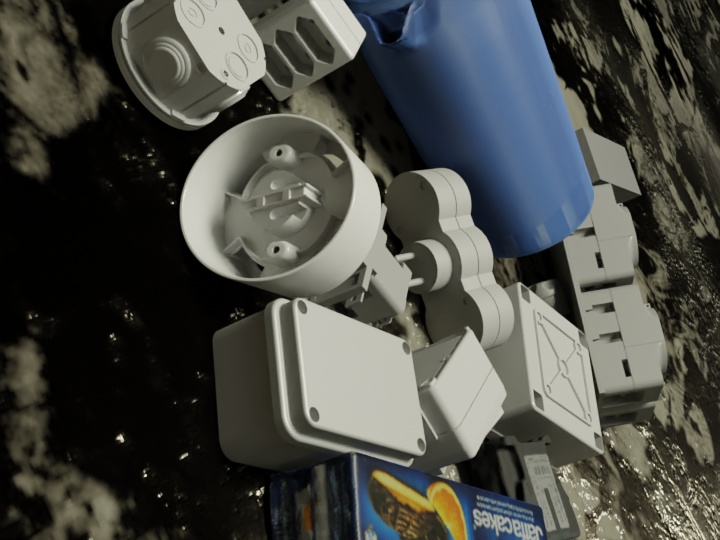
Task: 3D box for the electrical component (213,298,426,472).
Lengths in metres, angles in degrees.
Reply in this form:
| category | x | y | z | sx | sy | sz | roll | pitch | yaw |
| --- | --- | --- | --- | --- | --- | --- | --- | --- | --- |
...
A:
| category | x | y | z | sx | sy | sz | roll | pitch | yaw |
| --- | --- | --- | --- | --- | --- | --- | --- | --- | --- |
| electrical component | -0.020 | 0.068 | 0.589 | 0.113 | 0.057 | 0.078 | 25 | 49 | -48 |

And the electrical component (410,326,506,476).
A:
| category | x | y | z | sx | sy | sz | roll | pitch | yaw |
| --- | --- | --- | --- | --- | --- | --- | --- | --- | --- |
| electrical component | 0.045 | 0.089 | 0.671 | 0.061 | 0.062 | 0.096 | 60 | 31 | -10 |

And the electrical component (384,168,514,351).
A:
| category | x | y | z | sx | sy | sz | roll | pitch | yaw |
| --- | --- | --- | --- | --- | --- | --- | --- | --- | --- |
| electrical component | 0.052 | -0.004 | 0.759 | 0.074 | 0.052 | 0.138 | -12 | 79 | -46 |

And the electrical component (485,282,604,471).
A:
| category | x | y | z | sx | sy | sz | roll | pitch | yaw |
| --- | --- | --- | --- | --- | --- | --- | --- | --- | --- |
| electrical component | 0.130 | 0.082 | 0.814 | 0.109 | 0.056 | 0.108 | 35 | 42 | -41 |

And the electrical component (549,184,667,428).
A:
| category | x | y | z | sx | sy | sz | roll | pitch | yaw |
| --- | --- | --- | --- | --- | --- | --- | --- | --- | --- |
| electrical component | 0.213 | 0.031 | 0.931 | 0.105 | 0.060 | 0.186 | 73 | 8 | -64 |

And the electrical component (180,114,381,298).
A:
| category | x | y | z | sx | sy | sz | roll | pitch | yaw |
| --- | --- | --- | --- | --- | --- | --- | --- | --- | --- |
| electrical component | -0.041 | -0.034 | 0.595 | 0.064 | 0.099 | 0.099 | 31 | 44 | -53 |

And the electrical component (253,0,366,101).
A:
| category | x | y | z | sx | sy | sz | roll | pitch | yaw |
| --- | --- | --- | --- | --- | --- | --- | --- | --- | --- |
| electrical component | -0.034 | -0.162 | 0.723 | 0.047 | 0.066 | 0.076 | 52 | 33 | -22 |

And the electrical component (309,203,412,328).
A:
| category | x | y | z | sx | sy | sz | roll | pitch | yaw |
| --- | --- | --- | --- | --- | --- | --- | --- | --- | --- |
| electrical component | 0.000 | 0.000 | 0.684 | 0.063 | 0.042 | 0.081 | 50 | 34 | -28 |

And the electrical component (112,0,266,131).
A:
| category | x | y | z | sx | sy | sz | roll | pitch | yaw |
| --- | --- | --- | --- | --- | --- | --- | --- | --- | --- |
| electrical component | -0.097 | -0.125 | 0.613 | 0.080 | 0.051 | 0.080 | 36 | 41 | -40 |

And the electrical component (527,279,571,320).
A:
| category | x | y | z | sx | sy | sz | roll | pitch | yaw |
| --- | --- | --- | --- | --- | --- | --- | --- | --- | --- |
| electrical component | 0.164 | 0.040 | 0.919 | 0.035 | 0.035 | 0.061 | -9 | 79 | -59 |

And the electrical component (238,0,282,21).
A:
| category | x | y | z | sx | sy | sz | roll | pitch | yaw |
| --- | --- | --- | --- | --- | --- | --- | --- | --- | --- |
| electrical component | -0.064 | -0.207 | 0.684 | 0.050 | 0.089 | 0.055 | 17 | 55 | -52 |
